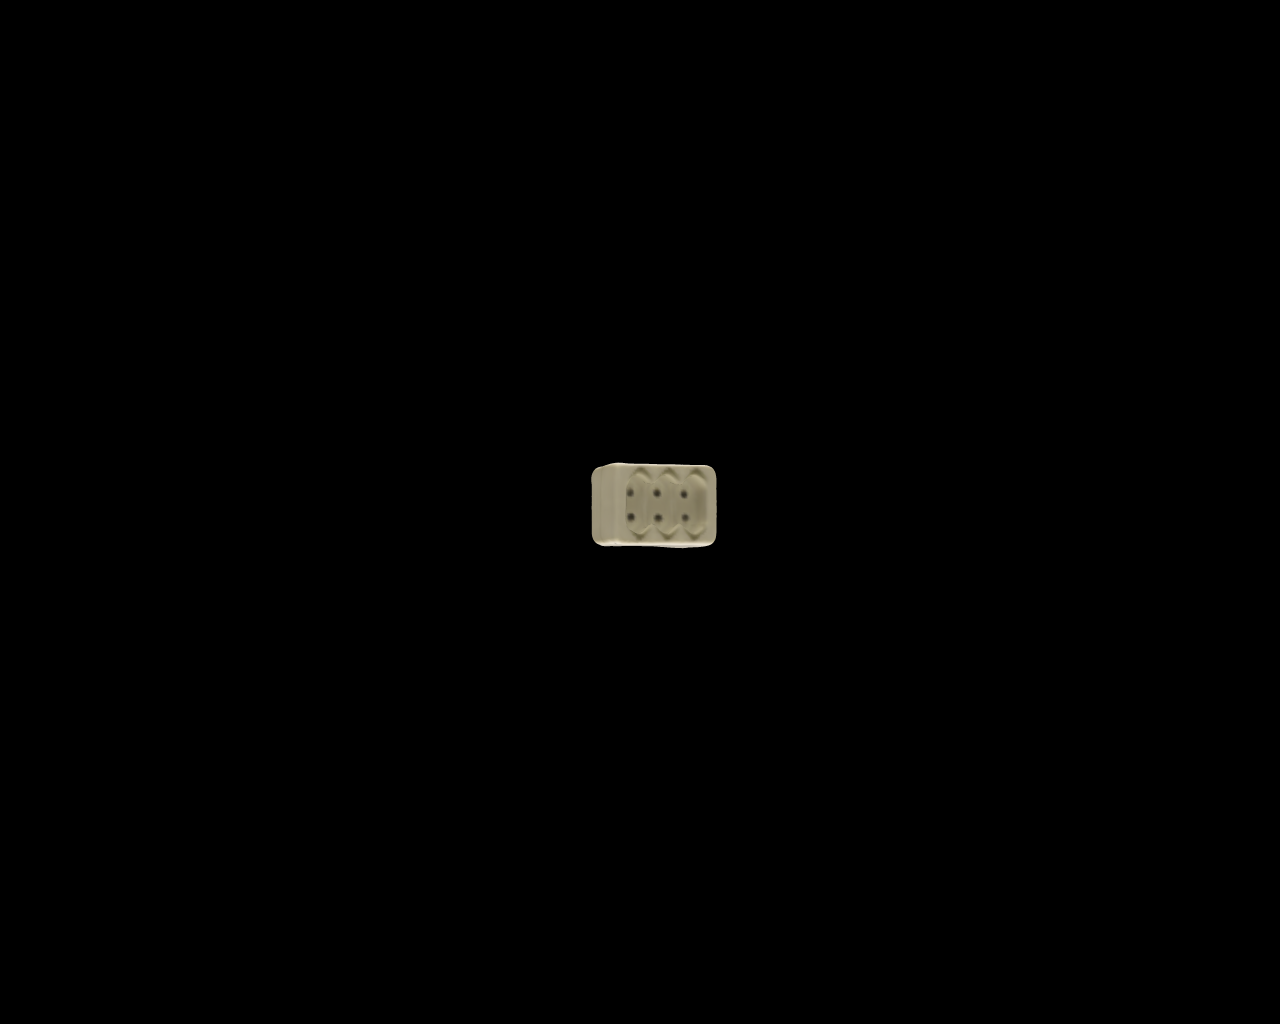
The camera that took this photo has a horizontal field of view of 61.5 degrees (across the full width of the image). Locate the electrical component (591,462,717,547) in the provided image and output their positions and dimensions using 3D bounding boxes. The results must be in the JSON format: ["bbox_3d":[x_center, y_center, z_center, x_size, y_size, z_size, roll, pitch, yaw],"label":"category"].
[{"bbox_3d":[0.001,-0.003,0.650,0.066,0.047,0.076,1,-3,-23],"label":"electrical component"}]
